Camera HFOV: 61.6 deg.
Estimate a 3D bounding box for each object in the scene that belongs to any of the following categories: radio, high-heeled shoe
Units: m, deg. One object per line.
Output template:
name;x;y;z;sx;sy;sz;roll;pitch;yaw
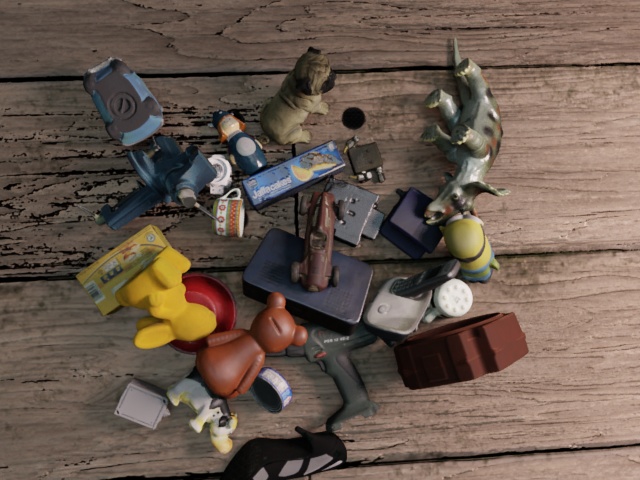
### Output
radio;-0.021;0.077;1.019;0.230;0.073;0.131;21;62;4
high-heeled shoe;-0.071;0.440;1.034;0.249;0.086;0.145;-37;120;12

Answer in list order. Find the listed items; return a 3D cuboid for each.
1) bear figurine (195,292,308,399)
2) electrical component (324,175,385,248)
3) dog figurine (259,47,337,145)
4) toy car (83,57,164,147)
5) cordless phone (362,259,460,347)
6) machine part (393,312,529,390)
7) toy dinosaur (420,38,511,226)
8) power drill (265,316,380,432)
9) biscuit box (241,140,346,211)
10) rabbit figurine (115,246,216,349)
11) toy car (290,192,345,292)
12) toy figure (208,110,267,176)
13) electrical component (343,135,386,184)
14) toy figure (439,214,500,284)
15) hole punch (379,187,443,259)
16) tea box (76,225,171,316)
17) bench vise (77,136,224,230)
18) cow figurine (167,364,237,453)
bear figurine;-0.125;0.190;0.971;0.196;0.132;0.120;-37;83;-11
electrical component;0.058;-0.051;1.069;0.134;0.058;0.115;22;87;-1
dog figurine;-0.053;-0.261;1.012;0.121;0.190;0.172;32;86;0
toy car;-0.375;-0.262;1.036;0.109;0.103;0.161;-34;99;-3
cordless phone;0.177;0.110;0.987;0.088;0.184;0.146;46;48;-6
machine part;0.252;0.196;0.974;0.201;0.201;0.087;-5;75;-48
toy dinosaur;0.302;-0.214;1.059;0.192;0.131;0.405;38;58;-33
power drill;0.013;0.255;1.039;0.232;0.086;0.207;-18;79;-7
biscuit box;-0.053;-0.126;1.065;0.203;0.063;0.059;-25;87;-5
rabbit figurine;-0.268;0.122;0.957;0.162;0.122;0.173;-46;109;-2
toy car;-0.002;-0.003;0.987;0.089;0.053;0.202;7;67;1
toy figure;-0.163;-0.200;1.070;0.064;0.058;0.154;-32;86;-44
electrical component;0.087;-0.161;1.084;0.078;0.045;0.102;-11;87;-2
toy figure;0.288;0.024;1.015;0.082;0.180;0.089;-23;45;10
hole punch;0.194;-0.036;1.062;0.142;0.092;0.116;36;81;3
tea box;-0.362;0.057;1.031;0.170;0.068;0.098;-34;90;-7
bench vise;-0.312;-0.091;0.996;0.240;0.128;0.224;-37;57;-1
cow figurine;-0.207;0.318;1.024;0.098;0.068;0.167;-41;90;-12
